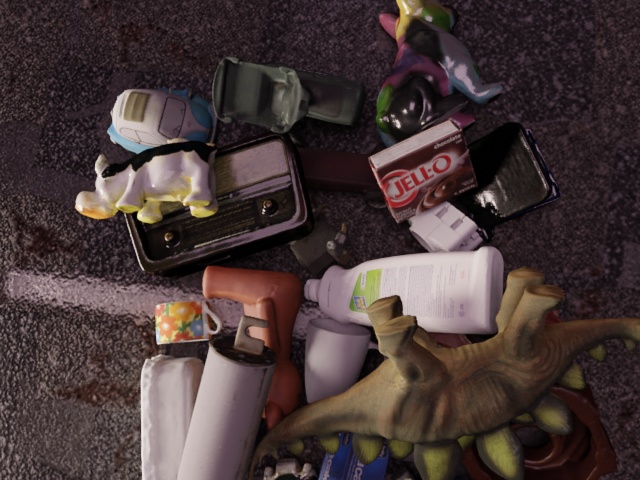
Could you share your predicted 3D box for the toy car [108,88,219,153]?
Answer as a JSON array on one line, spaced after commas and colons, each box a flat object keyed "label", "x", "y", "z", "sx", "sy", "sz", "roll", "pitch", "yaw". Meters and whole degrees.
[{"label": "toy car", "x": -0.233, "y": -0.173, "z": 0.764, "sx": 0.162, "sy": 0.103, "sz": 0.109, "roll": 14, "pitch": 83, "yaw": 8}]

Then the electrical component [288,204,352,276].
[{"label": "electrical component", "x": -0.001, "y": -0.001, "z": 0.717, "sx": 0.078, "sy": 0.045, "sz": 0.102, "roll": -32, "pitch": 43, "yaw": -3}]

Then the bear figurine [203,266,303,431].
[{"label": "bear figurine", "x": -0.081, "y": 0.136, "z": 0.693, "sx": 0.132, "sy": 0.120, "sz": 0.195, "roll": 5, "pitch": 88, "yaw": 12}]

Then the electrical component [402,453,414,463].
[{"label": "electrical component", "x": 0.120, "y": 0.225, "z": 0.685, "sx": 0.075, "sy": 0.047, "sz": 0.119, "roll": 6, "pitch": 81, "yaw": 9}]

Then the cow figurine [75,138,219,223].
[{"label": "cow figurine", "x": -0.203, "y": -0.073, "z": 0.630, "sx": 0.167, "sy": 0.068, "sz": 0.098, "roll": -4, "pitch": 75, "yaw": 4}]

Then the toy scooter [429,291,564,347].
[{"label": "toy scooter", "x": 0.220, "y": 0.097, "z": 0.678, "sx": 0.184, "sy": 0.075, "sz": 0.135, "roll": -2, "pitch": 80, "yaw": 12}]

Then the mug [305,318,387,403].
[{"label": "mug", "x": 0.029, "y": 0.164, "z": 0.695, "sx": 0.110, "sy": 0.081, "sz": 0.107, "roll": 12, "pitch": 95, "yaw": 3}]

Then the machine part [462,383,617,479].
[{"label": "machine part", "x": 0.246, "y": 0.228, "z": 0.629, "sx": 0.180, "sy": 0.056, "sz": 0.179, "roll": 5, "pitch": 110, "yaw": 15}]

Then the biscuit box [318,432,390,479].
[{"label": "biscuit box", "x": 0.026, "y": 0.323, "z": 0.638, "sx": 0.063, "sy": 0.059, "sz": 0.202, "roll": 28, "pitch": 64, "yaw": -20}]

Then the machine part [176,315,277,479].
[{"label": "machine part", "x": -0.105, "y": 0.199, "z": 0.601, "sx": 0.079, "sy": 0.079, "sz": 0.243, "roll": 17, "pitch": 100, "yaw": 10}]

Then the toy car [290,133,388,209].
[{"label": "toy car", "x": 0.021, "y": -0.093, "z": 0.741, "sx": 0.202, "sy": 0.053, "sz": 0.089, "roll": 7, "pitch": 65, "yaw": 8}]

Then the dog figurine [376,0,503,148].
[{"label": "dog figurine", "x": 0.124, "y": -0.238, "z": 0.718, "sx": 0.191, "sy": 0.108, "sz": 0.219, "roll": -24, "pitch": 74, "yaw": -15}]

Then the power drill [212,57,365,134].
[{"label": "power drill", "x": -0.065, "y": -0.191, "z": 0.697, "sx": 0.232, "sy": 0.207, "sz": 0.086, "roll": 14, "pitch": 104, "yaw": 9}]

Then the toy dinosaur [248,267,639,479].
[{"label": "toy dinosaur", "x": 0.114, "y": 0.157, "z": 0.555, "sx": 0.472, "sy": 0.105, "sz": 0.198, "roll": -16, "pitch": 99, "yaw": 19}]

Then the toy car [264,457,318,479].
[{"label": "toy car", "x": -0.028, "y": 0.380, "z": 0.679, "sx": 0.074, "sy": 0.056, "sz": 0.201, "roll": -11, "pitch": 79, "yaw": 13}]

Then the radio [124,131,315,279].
[{"label": "radio", "x": -0.127, "y": -0.040, "z": 0.685, "sx": 0.230, "sy": 0.073, "sz": 0.131, "roll": -18, "pitch": 79, "yaw": 7}]

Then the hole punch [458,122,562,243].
[{"label": "hole punch", "x": 0.241, "y": -0.081, "z": 0.702, "sx": 0.116, "sy": 0.092, "sz": 0.142, "roll": -28, "pitch": 80, "yaw": 36}]

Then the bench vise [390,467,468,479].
[{"label": "bench vise", "x": 0.116, "y": 0.394, "z": 0.614, "sx": 0.240, "sy": 0.129, "sz": 0.223, "roll": -36, "pitch": 98, "yaw": -17}]
